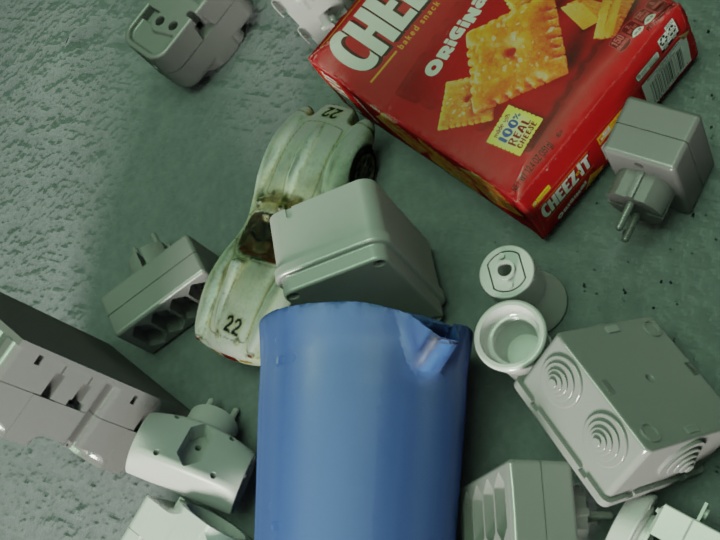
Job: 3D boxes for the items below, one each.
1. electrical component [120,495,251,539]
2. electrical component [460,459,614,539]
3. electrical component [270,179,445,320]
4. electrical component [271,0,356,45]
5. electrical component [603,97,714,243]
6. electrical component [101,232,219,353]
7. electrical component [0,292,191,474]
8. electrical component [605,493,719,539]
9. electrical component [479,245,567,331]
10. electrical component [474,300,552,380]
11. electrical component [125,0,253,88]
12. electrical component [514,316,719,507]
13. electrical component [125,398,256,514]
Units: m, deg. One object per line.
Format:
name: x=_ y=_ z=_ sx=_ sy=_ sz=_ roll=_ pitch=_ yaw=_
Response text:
electrical component: x=-0.109 y=0.190 z=0.709 sx=0.089 sy=0.050 sz=0.055 roll=27 pitch=84 yaw=32
electrical component: x=0.107 y=0.141 z=0.617 sx=0.076 sy=0.083 sz=0.047 roll=5 pitch=67 yaw=-13
electrical component: x=0.000 y=0.000 z=0.698 sx=0.078 sy=0.113 sz=0.057 roll=-21 pitch=59 yaw=17
electrical component: x=-0.046 y=-0.227 z=0.808 sx=0.063 sy=0.121 sz=0.078 roll=-37 pitch=58 yaw=11
electrical component: x=0.177 y=-0.054 z=0.662 sx=0.047 sy=0.066 sz=0.076 roll=23 pitch=80 yaw=31
electrical component: x=-0.150 y=0.005 z=0.807 sx=0.083 sy=0.047 sz=0.075 roll=-36 pitch=58 yaw=8
electrical component: x=-0.212 y=0.073 z=0.726 sx=0.105 sy=0.186 sz=0.060 roll=32 pitch=86 yaw=32
electrical component: x=0.168 y=0.154 z=0.594 sx=0.055 sy=0.048 sz=0.066 roll=27 pitch=84 yaw=25
electrical component: x=0.100 y=0.011 z=0.673 sx=0.044 sy=0.065 sz=0.044 roll=-10 pitch=66 yaw=22
electrical component: x=0.101 y=0.049 z=0.657 sx=0.044 sy=0.065 sz=0.044 roll=-10 pitch=65 yaw=22
electrical component: x=-0.136 y=-0.201 z=0.877 sx=0.054 sy=0.059 sz=0.095 roll=37 pitch=88 yaw=32
electrical component: x=0.150 y=0.075 z=0.603 sx=0.099 sy=0.100 sz=0.048 roll=56 pitch=135 yaw=31
electrical component: x=-0.108 y=0.119 z=0.736 sx=0.077 sy=0.043 sz=0.079 roll=21 pitch=42 yaw=4
